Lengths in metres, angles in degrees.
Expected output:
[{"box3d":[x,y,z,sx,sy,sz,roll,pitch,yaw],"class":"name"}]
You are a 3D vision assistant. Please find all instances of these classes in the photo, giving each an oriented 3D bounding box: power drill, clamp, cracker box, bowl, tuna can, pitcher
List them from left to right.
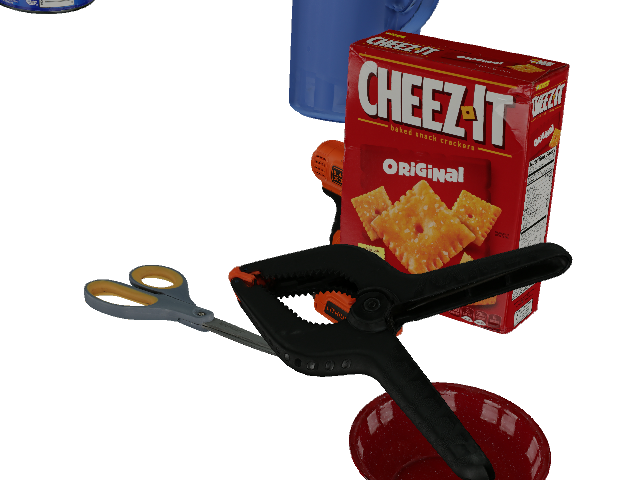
[{"box3d":[-0.207,-0.201,0.792,0.086,0.034,0.086,6,36,-4],"class":"tuna can"},{"box3d":[0.041,-0.226,0.929,0.145,0.243,0.149,7,15,7],"class":"pitcher"},{"box3d":[0.053,0.004,1.079,0.057,0.188,0.185,-9,25,-32],"class":"power drill"},{"box3d":[0.043,0.043,0.662,0.210,0.164,0.036,19,-32,27],"class":"clamp"},{"box3d":[0.100,-0.048,0.864,0.164,0.214,0.072,18,30,30],"class":"cracker box"},{"box3d":[0.103,0.185,0.869,0.162,0.055,0.162,1,30,-1],"class":"bowl"}]

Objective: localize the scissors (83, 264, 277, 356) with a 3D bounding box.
[{"box3d":[-0.098,0.056,0.886,0.202,0.016,0.096,12,25,15],"class":"scissors"}]
